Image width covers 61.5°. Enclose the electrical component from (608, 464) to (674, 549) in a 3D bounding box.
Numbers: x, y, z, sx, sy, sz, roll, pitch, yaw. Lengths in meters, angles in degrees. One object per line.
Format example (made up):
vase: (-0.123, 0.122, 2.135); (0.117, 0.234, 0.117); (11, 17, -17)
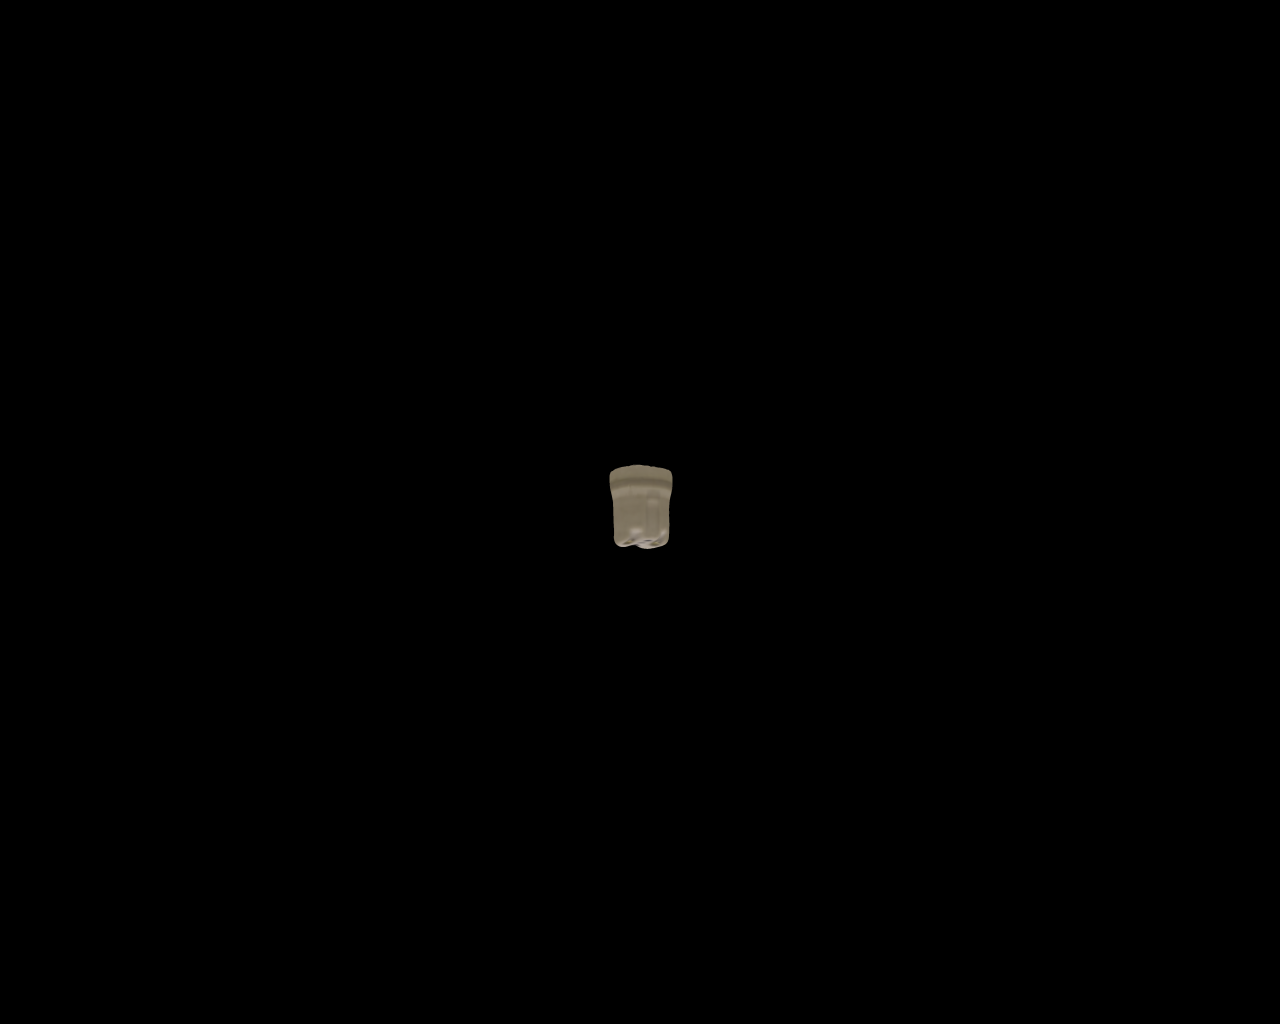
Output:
electrical component: (0.001, -0.003, 0.650); (0.040, 0.046, 0.040); (0, -10, 0)
